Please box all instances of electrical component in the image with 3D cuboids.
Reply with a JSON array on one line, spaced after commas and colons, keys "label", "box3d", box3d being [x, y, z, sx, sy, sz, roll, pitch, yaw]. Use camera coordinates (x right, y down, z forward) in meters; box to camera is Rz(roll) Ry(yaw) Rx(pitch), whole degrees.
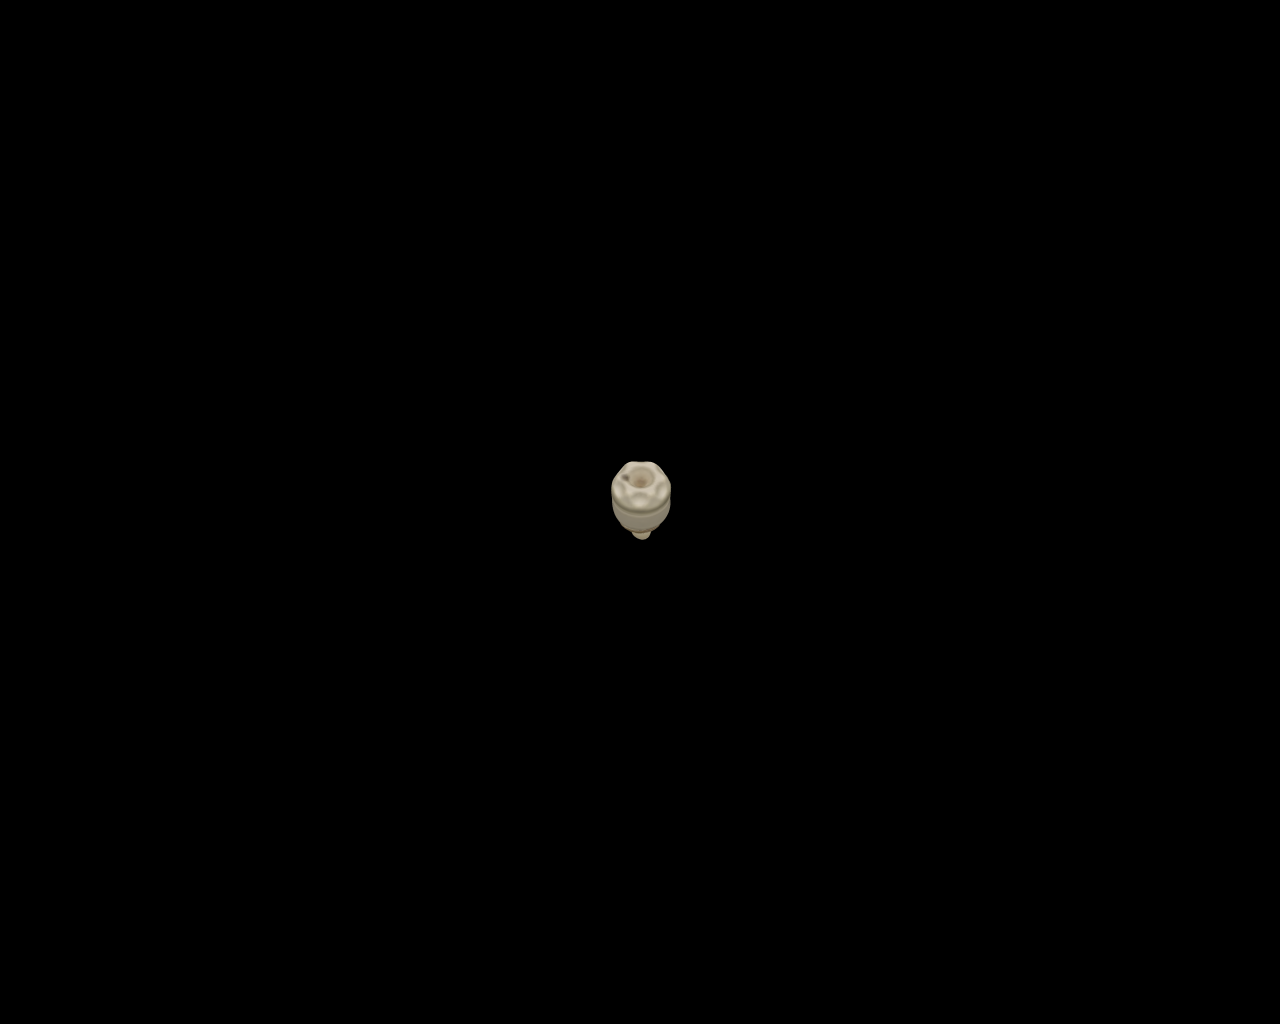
[{"label": "electrical component", "box3d": [0.001, -0.003, 0.650, 0.035, 0.035, 0.061, 0, -36, 0]}]
